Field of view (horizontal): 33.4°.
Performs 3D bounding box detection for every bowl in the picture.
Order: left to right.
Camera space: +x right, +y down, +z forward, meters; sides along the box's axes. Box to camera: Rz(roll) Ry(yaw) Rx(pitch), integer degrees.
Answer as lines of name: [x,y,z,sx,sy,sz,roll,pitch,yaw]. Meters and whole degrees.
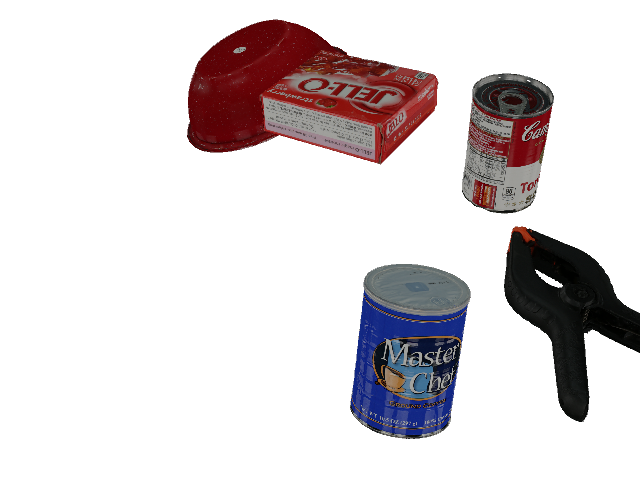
bowl: [-0.058,-0.147,0.941,0.162,0.055,0.162,-21,32,13]

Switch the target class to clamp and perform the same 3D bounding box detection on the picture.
clamp: [0.195,0.052,0.764,0.120,0.039,0.171,-3,45,-20]

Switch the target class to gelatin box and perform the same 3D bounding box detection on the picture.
gelatin box: [0.018,-0.087,0.672,0.089,0.030,0.073,18,40,28]

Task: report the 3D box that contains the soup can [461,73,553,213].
soup can: [0.159,-0.083,0.921,0.068,0.102,0.068,1,38,-1]

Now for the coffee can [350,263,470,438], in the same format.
coffee can: [0.086,0.107,1.045,0.103,0.140,0.103,5,22,-2]
